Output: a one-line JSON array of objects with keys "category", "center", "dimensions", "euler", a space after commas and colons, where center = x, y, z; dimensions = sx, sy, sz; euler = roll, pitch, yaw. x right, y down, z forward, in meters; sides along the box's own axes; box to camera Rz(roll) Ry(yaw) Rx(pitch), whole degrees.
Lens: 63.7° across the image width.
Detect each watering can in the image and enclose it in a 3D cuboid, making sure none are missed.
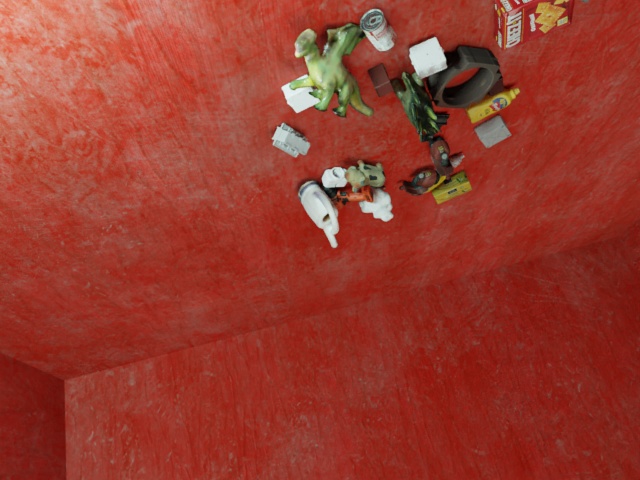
[{"category": "watering can", "center": [0.006, -0.105, 2.084], "dimensions": [0.104, 0.227, 0.341], "euler": [-30, 157, -11]}]

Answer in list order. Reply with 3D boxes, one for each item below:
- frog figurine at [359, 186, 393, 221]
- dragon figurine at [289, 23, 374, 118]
[{"category": "frog figurine", "center": [0.240, -0.150, 2.196], "dimensions": [0.137, 0.163, 0.121], "euler": [-22, 151, 12]}, {"category": "dragon figurine", "center": [0.065, -0.486, 1.459], "dimensions": [0.411, 0.124, 0.238], "euler": [-2, 130, -46]}]
